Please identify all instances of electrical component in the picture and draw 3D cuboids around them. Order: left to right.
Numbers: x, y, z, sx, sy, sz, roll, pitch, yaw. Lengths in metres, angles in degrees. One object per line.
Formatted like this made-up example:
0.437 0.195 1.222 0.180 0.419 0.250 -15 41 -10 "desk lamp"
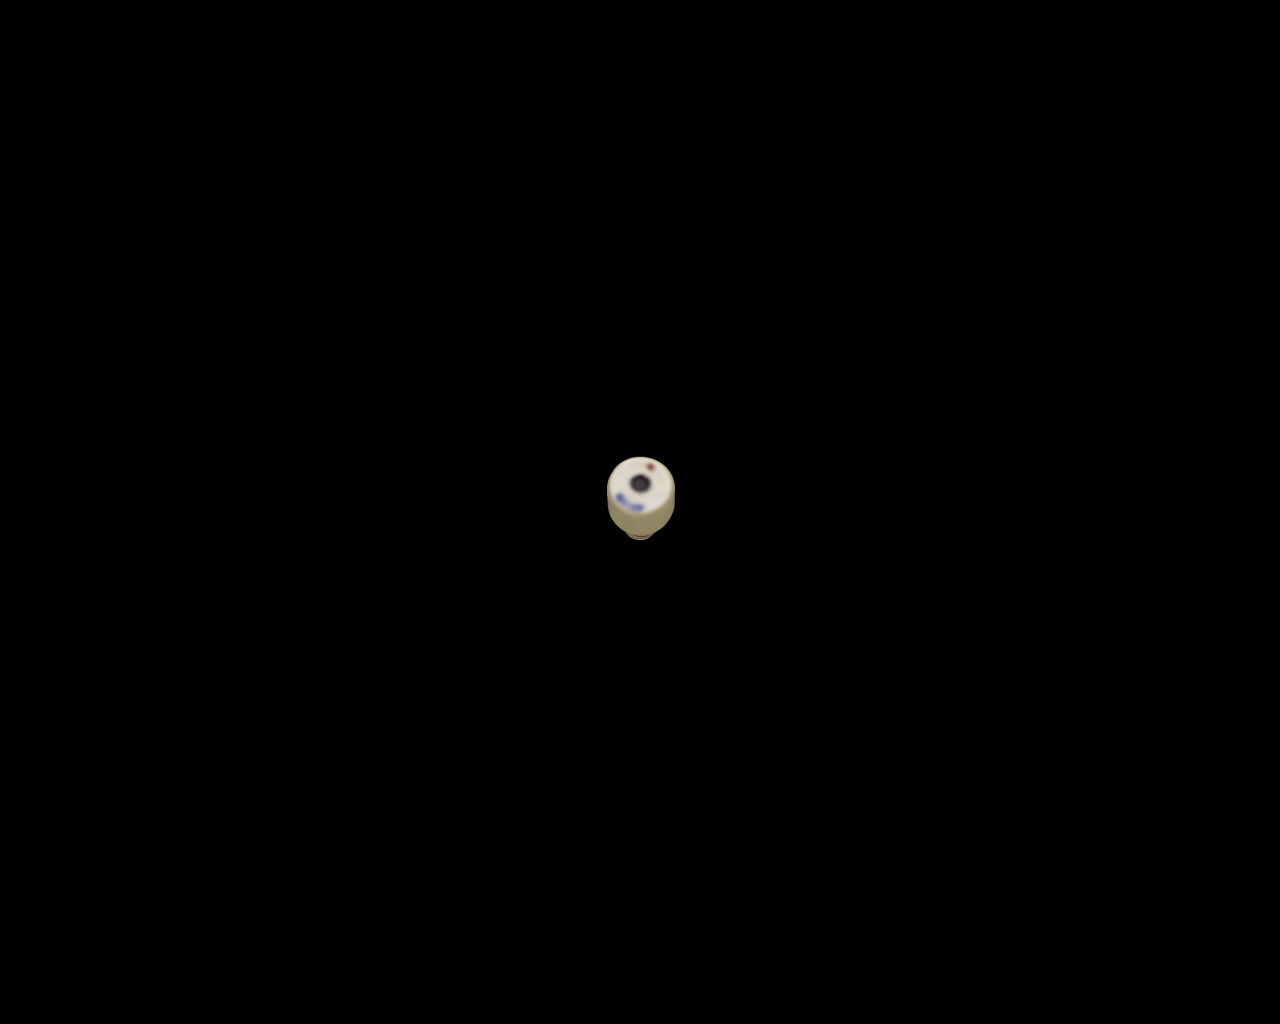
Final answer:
0.001 -0.003 0.650 0.040 0.040 0.078 0 -25 0 "electrical component"
